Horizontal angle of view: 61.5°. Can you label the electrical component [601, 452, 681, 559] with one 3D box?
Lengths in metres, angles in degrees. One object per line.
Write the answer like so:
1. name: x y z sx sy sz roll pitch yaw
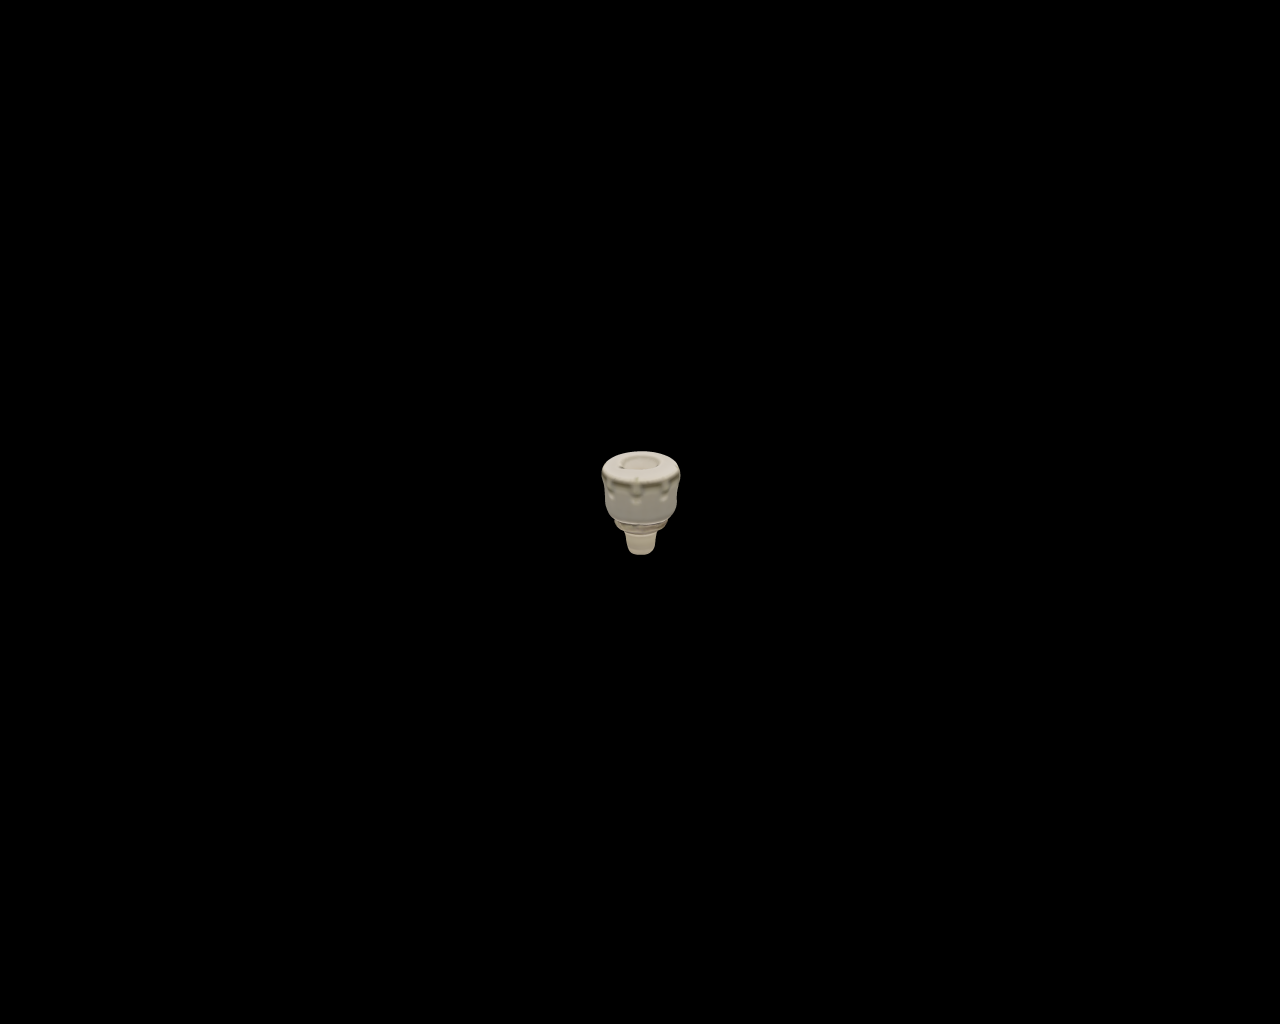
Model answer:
1. electrical component: 0.001 -0.003 0.650 0.048 0.062 0.048 0 25 0
